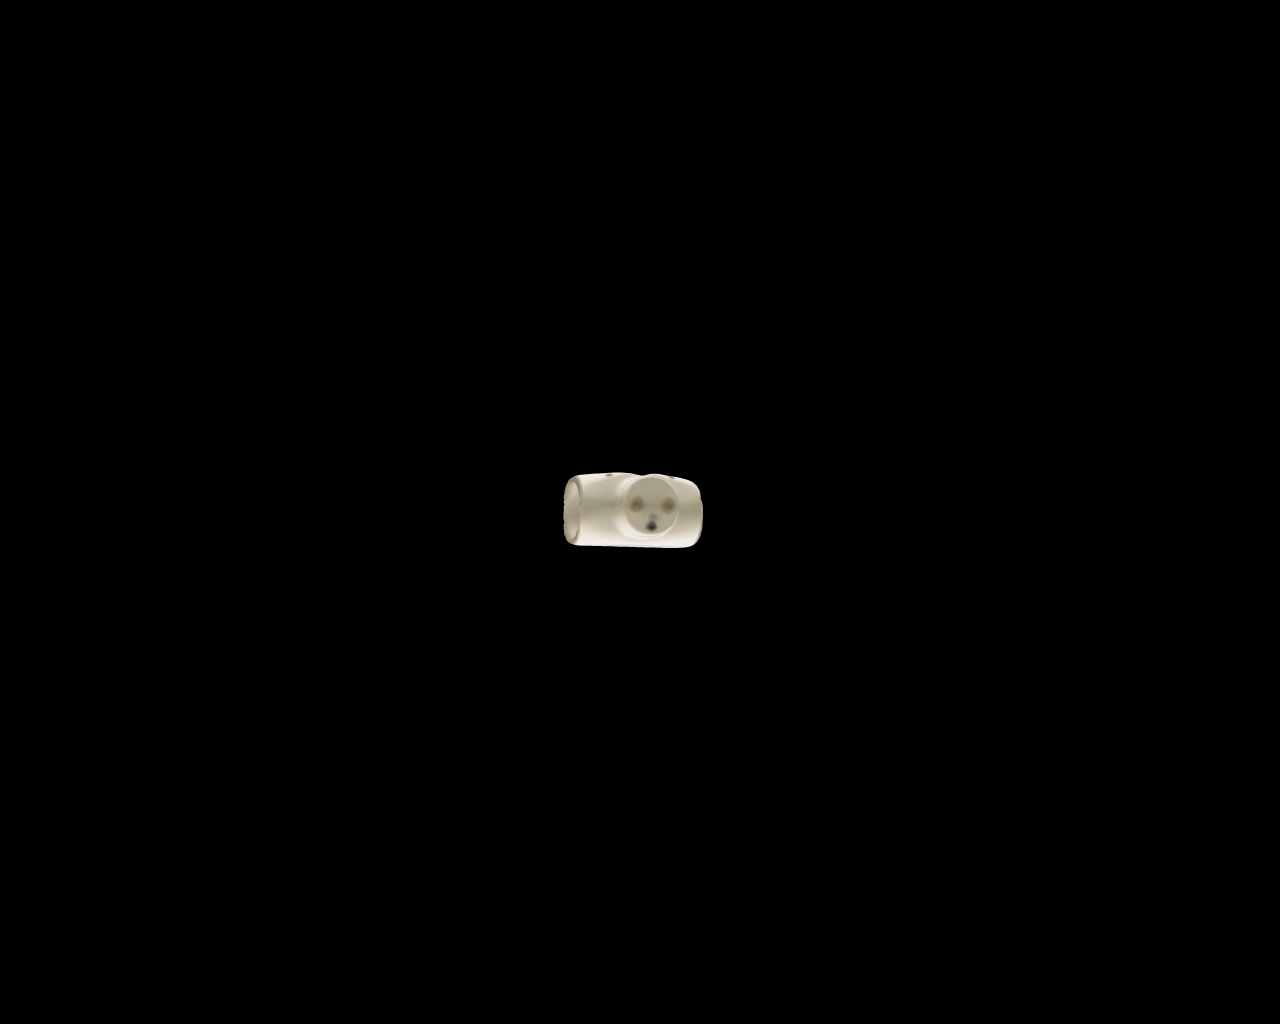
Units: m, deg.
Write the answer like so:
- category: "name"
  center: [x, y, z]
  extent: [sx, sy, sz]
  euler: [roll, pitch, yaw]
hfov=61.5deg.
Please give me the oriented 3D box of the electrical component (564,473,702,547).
- category: "electrical component"
  center: [0.001, -0.003, 0.650]
  extent: [0.077, 0.043, 0.079]
  euler: [2, -7, -18]
